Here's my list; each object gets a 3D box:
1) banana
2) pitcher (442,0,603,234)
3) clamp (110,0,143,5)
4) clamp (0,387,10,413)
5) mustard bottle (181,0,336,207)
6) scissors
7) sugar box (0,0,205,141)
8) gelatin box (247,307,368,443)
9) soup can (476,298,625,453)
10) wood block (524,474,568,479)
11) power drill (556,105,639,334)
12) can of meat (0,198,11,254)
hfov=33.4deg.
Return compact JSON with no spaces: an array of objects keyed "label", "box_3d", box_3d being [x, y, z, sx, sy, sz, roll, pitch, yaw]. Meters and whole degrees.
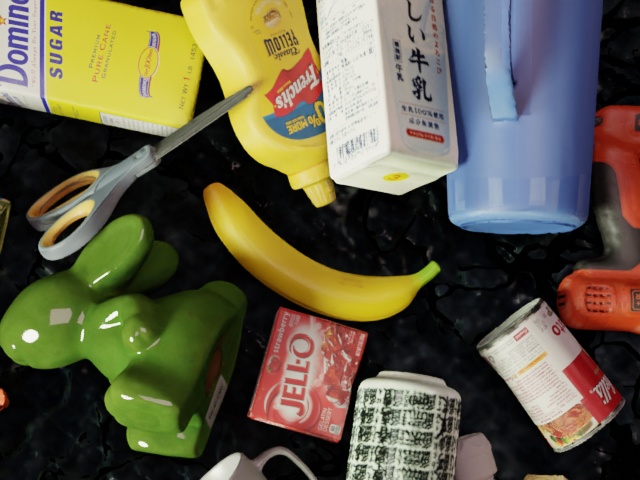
[{"label":"banana","box_3d":[-0.008,0.019,0.842,0.197,0.037,0.069,20,73,-2]},{"label":"pitcher","box_3d":[0.153,-0.130,0.832,0.149,0.145,0.243,4,84,-26]},{"label":"clamp","box_3d":[-0.072,-0.263,0.886,0.210,0.036,0.164,3,79,-9]},{"label":"clamp","box_3d":[-0.320,0.116,0.782,0.171,0.039,0.120,-13,87,-15]},{"label":"mustard bottle","box_3d":[-0.032,-0.116,0.839,0.096,0.058,0.191,-30,101,-39]},{"label":"scissors","box_3d":[-0.137,-0.045,0.789,0.202,0.016,0.096,-24,38,17]},{"label":"sugar box","box_3d":[-0.182,-0.143,0.845,0.176,0.048,0.093,11,78,-6]},{"label":"gelatin box","box_3d":[-0.010,0.105,0.828,0.073,0.030,0.089,17,77,-4]},{"label":"soup can","box_3d":[0.178,0.105,0.833,0.068,0.068,0.102,-37,86,-12]},{"label":"wood block","box_3d":[0.229,0.272,0.798,0.206,0.090,0.090,35,76,0]},{"label":"power drill","box_3d":[0.285,-0.014,0.875,0.184,0.057,0.187,2,79,-7]},{"label":"can of meat","box_3d":[-0.280,0.004,0.781,0.084,0.057,0.102,18,118,-7]}]
